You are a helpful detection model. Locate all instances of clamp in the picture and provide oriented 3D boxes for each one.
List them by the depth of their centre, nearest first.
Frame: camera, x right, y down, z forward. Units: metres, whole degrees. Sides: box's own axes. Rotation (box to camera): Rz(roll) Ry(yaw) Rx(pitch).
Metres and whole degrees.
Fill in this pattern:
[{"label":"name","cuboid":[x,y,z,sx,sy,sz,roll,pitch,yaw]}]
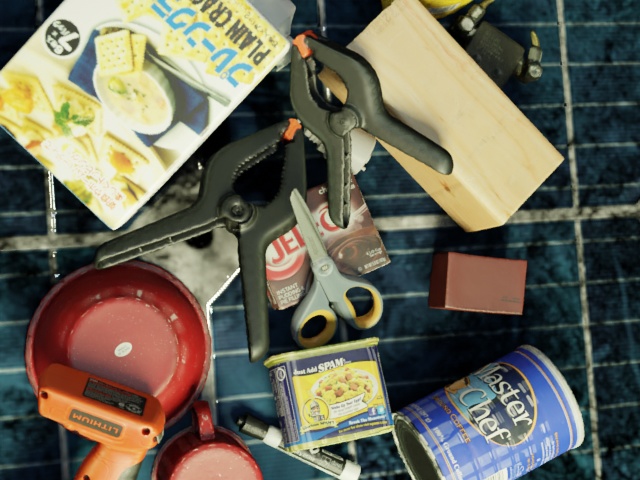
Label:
[{"label":"clamp","cuboid":[-0.083,-0.020,0.911,0.164,0.036,0.210,25,71,-1]},{"label":"clamp","cuboid":[0.020,-0.094,0.913,0.120,0.039,0.171,-37,92,18]}]

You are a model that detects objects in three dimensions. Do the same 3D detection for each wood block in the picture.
[{"label":"wood block","cuboid":[0.107,-0.113,0.970,0.206,0.091,0.090,46,77,-7]}]

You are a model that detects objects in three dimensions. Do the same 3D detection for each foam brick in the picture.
[{"label":"foam brick","cuboid":[0.145,0.041,0.988,0.078,0.051,0.053,7,86,-12]}]

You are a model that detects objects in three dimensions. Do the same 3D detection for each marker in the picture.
[{"label":"marker","cuboid":[-0.020,0.186,0.956,0.121,0.020,0.020,27,81,-10]}]

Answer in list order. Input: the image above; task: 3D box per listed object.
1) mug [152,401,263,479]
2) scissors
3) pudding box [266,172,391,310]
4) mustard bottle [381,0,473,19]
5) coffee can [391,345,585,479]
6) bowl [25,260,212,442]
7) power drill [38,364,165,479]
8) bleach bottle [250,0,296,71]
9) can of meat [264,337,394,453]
[{"label":"mug","cuboid":[-0.094,0.195,0.906,0.093,0.082,0.117,-3,87,-13]},{"label":"scissors","cuboid":[-0.010,0.036,0.910,0.096,0.016,0.201,-38,139,6]},{"label":"pudding box","cuboid":[-0.006,0.001,0.961,0.113,0.039,0.090,-23,90,-14]},{"label":"mustard bottle","cuboid":[0.123,-0.243,0.930,0.096,0.192,0.058,-11,90,-15]},{"label":"coffee can","cuboid":[0.148,0.169,0.953,0.140,0.103,0.103,-25,92,-14]},{"label":"bowl","cuboid":[-0.169,0.095,0.910,0.162,0.055,0.162,1,86,-13]},{"label":"power drill","cuboid":[-0.218,0.198,0.863,0.184,0.057,0.188,20,106,-11]},{"label":"bleach bottle","cuboid":[-0.094,-0.266,0.949,0.102,0.068,0.251,-38,98,-19]},{"label":"can of meat","cuboid":[0.010,0.136,0.938,0.102,0.057,0.084,-8,78,-18]}]
